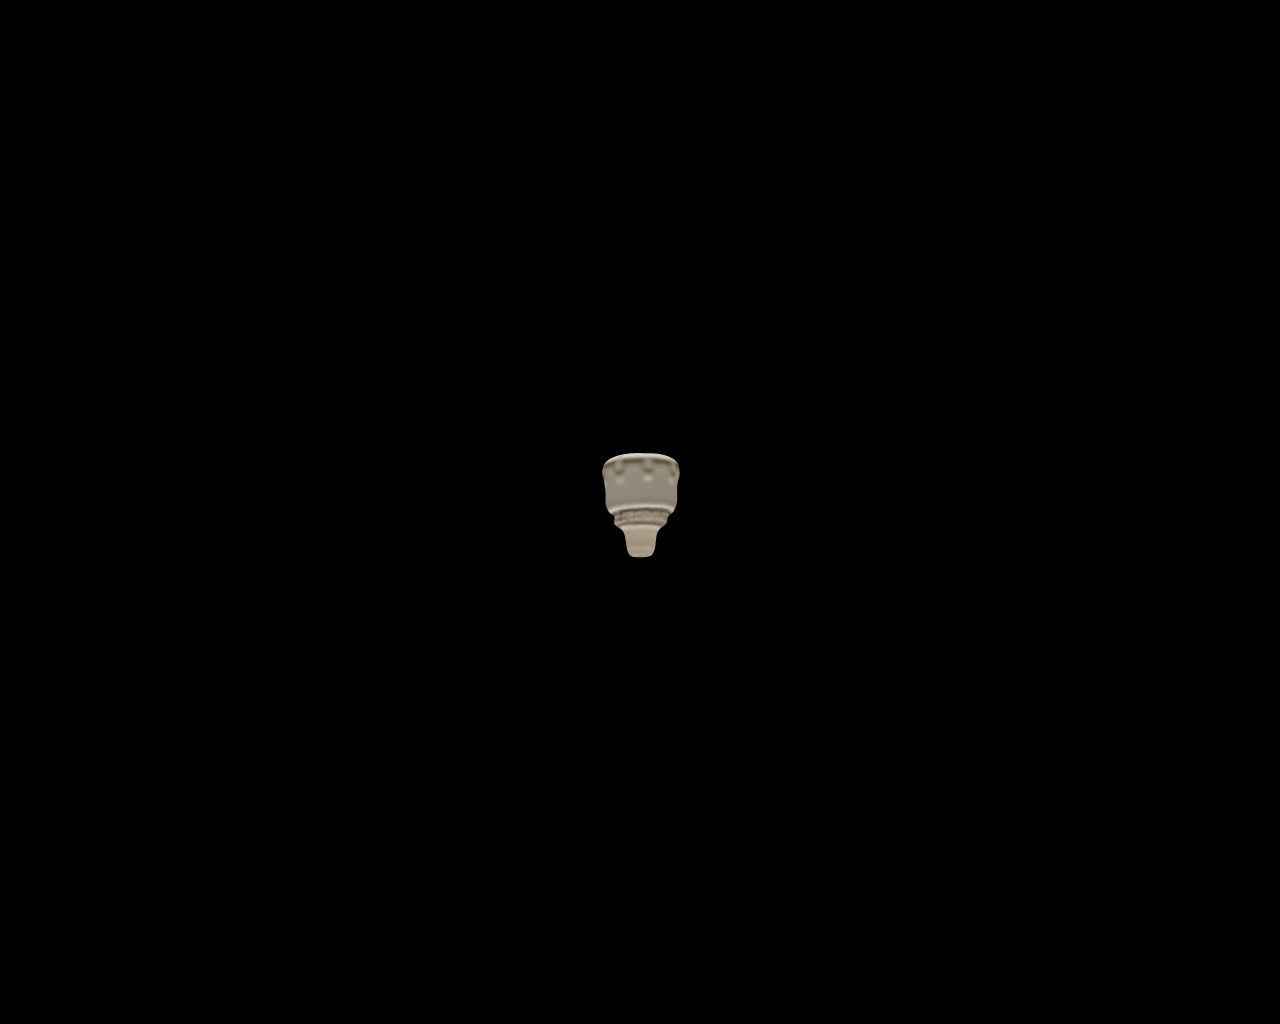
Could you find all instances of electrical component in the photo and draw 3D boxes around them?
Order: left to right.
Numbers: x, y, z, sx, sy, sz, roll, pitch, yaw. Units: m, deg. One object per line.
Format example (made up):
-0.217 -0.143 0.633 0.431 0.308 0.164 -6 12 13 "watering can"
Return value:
0.001 -0.003 0.650 0.048 0.062 0.048 0 -11 0 "electrical component"
